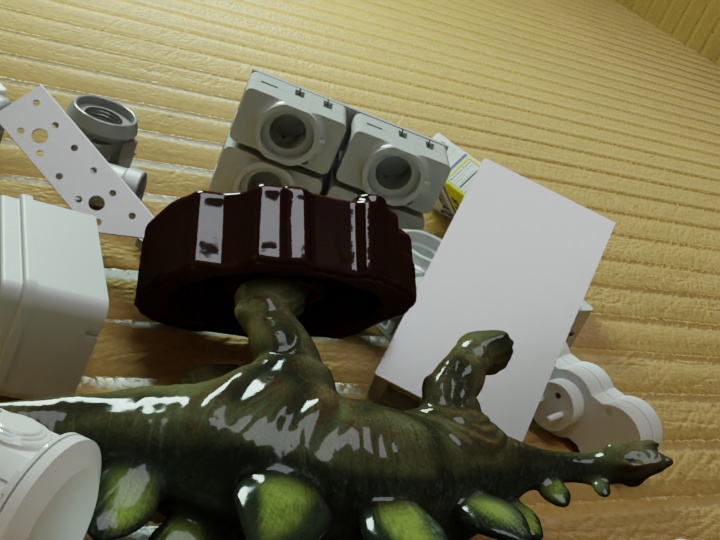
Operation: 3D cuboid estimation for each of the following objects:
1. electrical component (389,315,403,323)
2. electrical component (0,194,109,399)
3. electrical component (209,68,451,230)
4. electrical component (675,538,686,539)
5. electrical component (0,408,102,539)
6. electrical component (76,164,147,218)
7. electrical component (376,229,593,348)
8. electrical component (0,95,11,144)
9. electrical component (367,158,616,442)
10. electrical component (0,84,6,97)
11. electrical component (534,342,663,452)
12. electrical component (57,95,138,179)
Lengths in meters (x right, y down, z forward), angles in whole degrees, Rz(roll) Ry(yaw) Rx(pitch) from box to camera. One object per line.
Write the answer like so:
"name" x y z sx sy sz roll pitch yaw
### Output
"electrical component" 0.000 0.000 0.798 0.078 0.058 0.057 35 -11 33
"electrical component" -0.189 0.016 0.621 0.057 0.078 0.113 15 26 -27
"electrical component" -0.027 -0.086 0.939 0.186 0.105 0.060 20 25 -10
"electrical component" 0.209 0.201 0.673 0.035 0.035 0.061 12 30 -26
"electrical component" -0.141 0.096 0.423 0.051 0.080 0.080 22 24 10
"electrical component" -0.191 -0.063 0.823 0.046 0.040 0.040 18 25 -3
"electrical component" 0.095 0.022 0.892 0.186 0.060 0.105 0 34 -42
"electrical component" -0.281 -0.093 0.730 0.062 0.096 0.061 25 25 1
"electrical component" 0.092 0.029 0.762 0.105 0.060 0.186 27 65 3
"electrical component" -0.336 -0.138 0.825 0.100 0.048 0.100 40 28 29
"electrical component" 0.151 0.098 0.800 0.138 0.052 0.074 40 28 29
"electrical component" -0.211 -0.103 0.861 0.058 0.057 0.078 35 26 21
